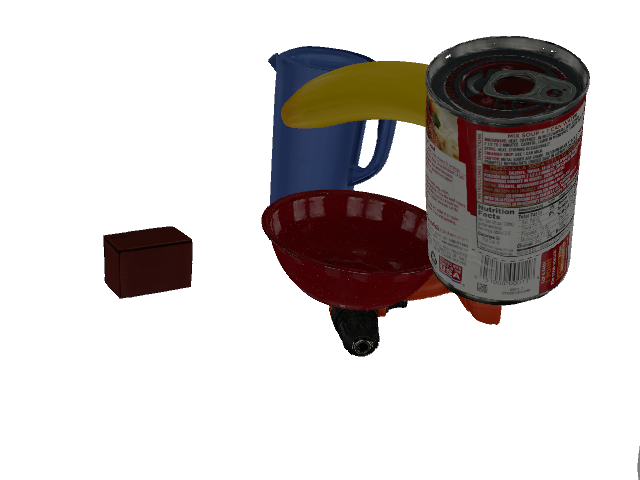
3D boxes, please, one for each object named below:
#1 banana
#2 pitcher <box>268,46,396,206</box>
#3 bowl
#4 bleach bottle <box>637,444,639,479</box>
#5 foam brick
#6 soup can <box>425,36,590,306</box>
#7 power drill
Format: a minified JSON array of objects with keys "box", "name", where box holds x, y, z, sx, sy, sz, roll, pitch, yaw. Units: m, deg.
[{"box":[0.055,-0.077,0.665,0.198,0.070,0.037,26,10,34],"name":"banana"},{"box":[0.005,-0.127,1.414,0.144,0.243,0.149,-2,23,-19],"name":"pitcher"},{"box":[0.028,0.013,0.894,0.162,0.055,0.162,6,25,-3],"name":"bowl"},{"box":[0.280,0.092,0.692,0.103,0.068,0.250,12,24,25],"name":"bleach bottle"},{"box":[-0.174,0.021,1.074,0.078,0.051,0.053,-9,21,-26],"name":"foam brick"},{"box":[0.081,-0.030,0.476,0.068,0.102,0.068,-4,39,3],"name":"soup can"},{"box":[0.102,0.065,1.188,0.187,0.057,0.184,-4,28,-5],"name":"power drill"}]
